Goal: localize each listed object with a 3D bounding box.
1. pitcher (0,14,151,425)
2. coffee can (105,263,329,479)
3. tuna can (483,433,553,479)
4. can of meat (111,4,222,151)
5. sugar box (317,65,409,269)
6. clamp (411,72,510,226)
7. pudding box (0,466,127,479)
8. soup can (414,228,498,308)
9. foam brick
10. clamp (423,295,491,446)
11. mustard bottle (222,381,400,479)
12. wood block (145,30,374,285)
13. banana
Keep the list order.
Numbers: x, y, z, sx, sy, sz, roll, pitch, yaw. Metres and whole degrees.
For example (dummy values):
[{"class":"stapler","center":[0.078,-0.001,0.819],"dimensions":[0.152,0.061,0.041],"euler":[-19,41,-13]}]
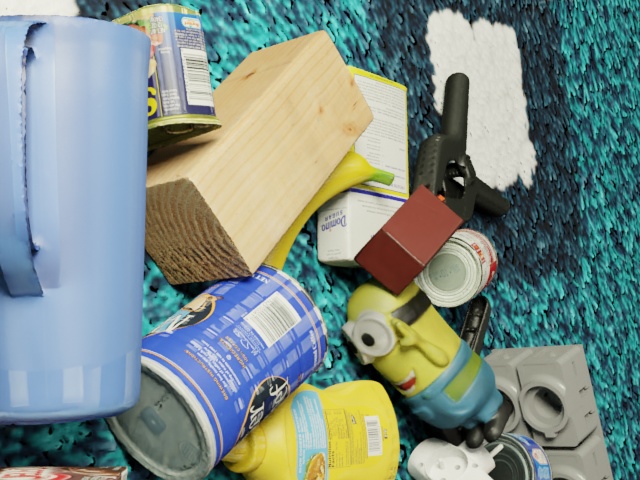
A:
[{"class":"pitcher","center":[-0.170,-0.012,0.655],"dimensions":[0.148,0.145,0.243],"euler":[1,85,-48]},{"class":"coffee can","center":[-0.074,0.093,0.768],"dimensions":[0.140,0.103,0.103],"euler":[-38,112,-44]},{"class":"tuna can","center":[0.186,0.235,1.063],"dimensions":[0.033,0.086,0.086],"euler":[14,73,-46]},{"class":"can of meat","center":[-0.122,-0.111,0.754],"dimensions":[0.057,0.102,0.084],"euler":[-4,84,-50]},{"class":"sugar box","center":[0.040,-0.062,0.977],"dimensions":[0.093,0.048,0.176],"euler":[10,80,-48]},{"class":"clamp","center":[0.135,-0.080,1.078],"dimensions":[0.209,0.036,0.164],"euler":[-31,105,-60]},{"class":"pudding box","center":[-0.163,0.155,0.628],"dimensions":[0.090,0.113,0.039],"euler":[2,80,-5]},{"class":"soup can","center":[0.130,0.025,1.022],"dimensions":[0.102,0.069,0.068],"euler":[-15,96,-73]},{"class":"foam brick","center":[0.078,0.000,0.925],"dimensions":[0.051,0.053,0.078],"euler":[43,50,3]},{"class":"clamp","center":[0.123,0.137,1.045],"dimensions":[0.120,0.039,0.171],"euler":[6,81,-35]},{"class":"mustard bottle","center":[-0.014,0.163,0.863],"dimensions":[0.191,0.058,0.096],"euler":[8,74,-49]},{"class":"wood block","center":[-0.054,-0.067,0.833],"dimensions":[0.090,0.091,0.205],"euler":[58,46,-24]},{"class":"banana","center":[-0.017,-0.014,0.884],"dimensions":[0.069,0.037,0.197],"euler":[42,67,3]}]
